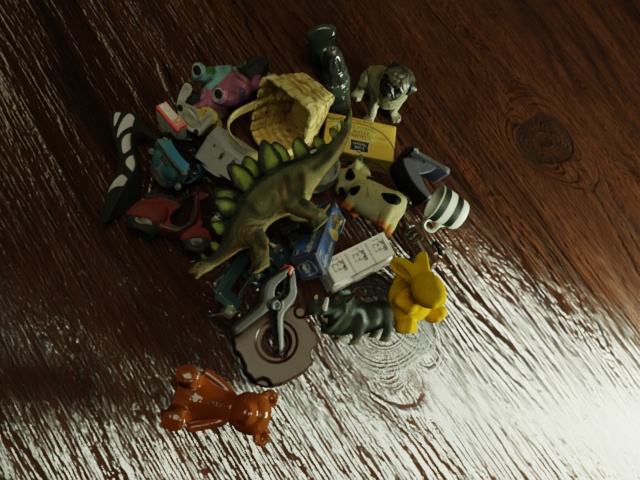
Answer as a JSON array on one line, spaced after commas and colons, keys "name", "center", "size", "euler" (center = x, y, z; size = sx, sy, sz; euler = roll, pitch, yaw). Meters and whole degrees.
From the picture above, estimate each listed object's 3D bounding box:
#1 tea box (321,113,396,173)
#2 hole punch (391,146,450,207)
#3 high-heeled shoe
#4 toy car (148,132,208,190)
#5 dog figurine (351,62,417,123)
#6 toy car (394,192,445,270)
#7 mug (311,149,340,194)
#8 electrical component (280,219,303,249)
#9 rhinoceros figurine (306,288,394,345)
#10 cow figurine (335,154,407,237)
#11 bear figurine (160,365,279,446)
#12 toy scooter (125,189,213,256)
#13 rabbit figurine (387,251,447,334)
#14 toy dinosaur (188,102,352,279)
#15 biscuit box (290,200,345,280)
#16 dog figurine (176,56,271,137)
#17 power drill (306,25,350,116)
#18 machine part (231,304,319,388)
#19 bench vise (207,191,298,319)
[{"name": "tea box", "center": [0.086, -0.226, 1.258], "size": [0.170, 0.068, 0.098], "euler": [9, 70, -9]}, {"name": "hole punch", "center": [0.215, -0.142, 1.226], "size": [0.116, 0.142, 0.092], "euler": [32, 83, -2]}, {"name": "high-heeled shoe", "center": [-0.436, -0.163, 1.134], "size": [0.145, 0.086, 0.249], "euler": [25, 68, 7]}, {"name": "toy car", "center": [-0.304, -0.159, 1.135], "size": [0.103, 0.161, 0.109], "euler": [-36, 93, 17]}, {"name": "dog figurine", "center": [0.157, -0.377, 1.257], "size": [0.121, 0.190, 0.172], "euler": [-20, 75, -16]}, {"name": "toy car", "center": [0.200, -0.021, 1.214], "size": [0.089, 0.053, 0.202], "euler": [-30, 81, -3]}, {"name": "mug", "center": [-0.014, -0.139, 1.189], "size": [0.110, 0.107, 0.081], "euler": [-18, 75, -12]}, {"name": "electrical component", "center": [-0.048, -0.021, 1.147], "size": [0.045, 0.102, 0.078], "euler": [-37, 78, 19]}, {"name": "rhinoceros figurine", "center": [0.065, 0.156, 1.100], "size": [0.190, 0.073, 0.112], "euler": [7, 89, -20]}, {"name": "cow figurine", "center": [0.105, -0.106, 1.190], "size": [0.195, 0.085, 0.127], "euler": [32, 82, 30]}, {"name": "bear figurine", "center": [-0.178, 0.313, 0.999], "size": [0.196, 0.132, 0.120], "euler": [17, 74, 1]}, {"name": "toy scooter", "center": [-0.303, -0.054, 1.122], "size": [0.184, 0.075, 0.135], "euler": [20, 70, -8]}, {"name": "rabbit figurine", "center": [0.213, 0.105, 1.118], "size": [0.122, 0.173, 0.162], "euler": [-10, 79, -10]}, {"name": "toy dinosaur", "center": [-0.072, -0.092, 1.024], "size": [0.471, 0.105, 0.198], "euler": [-40, 96, -23]}, {"name": "biscuit box", "center": [-0.002, -0.003, 1.112], "size": [0.063, 0.059, 0.203], "euler": [-13, 32, 23]}, {"name": "dog figurine", "center": [-0.203, -0.333, 1.225], "size": [0.108, 0.191, 0.219], "euler": [46, 36, 9]}, {"name": "power drill", "center": [0.025, -0.401, 1.233], "size": [0.086, 0.231, 0.207], "euler": [-18, 57, -3]}, {"name": "machine part", "center": [-0.090, 0.208, 1.087], "size": [0.179, 0.056, 0.179], "euler": [3, 73, -10]}, {"name": "bench vise", "center": [-0.150, 0.047, 1.082], "size": [0.223, 0.129, 0.241], "euler": [42, 49, -17]}]
